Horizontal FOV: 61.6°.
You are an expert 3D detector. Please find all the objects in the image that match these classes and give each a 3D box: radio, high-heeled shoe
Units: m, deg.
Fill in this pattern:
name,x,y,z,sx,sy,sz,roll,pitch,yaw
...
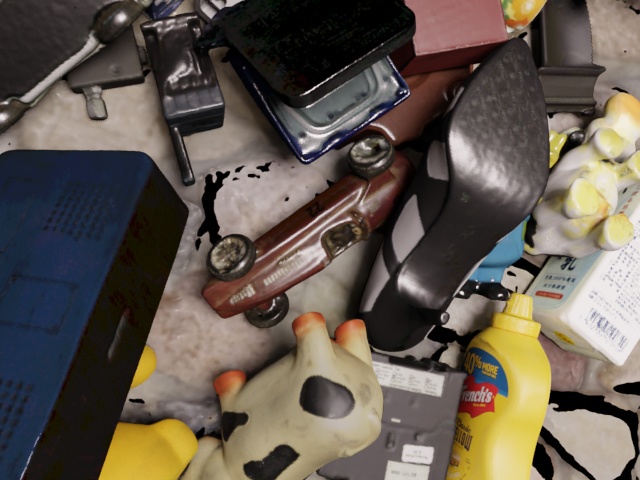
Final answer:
name,x,y,z,sx,sy,sz,roll,pitch,yaw
radio,-0.186,0.050,0.350,0.131,0.073,0.229,5,61,13
high-heeled shoe,0.097,-0.027,0.433,0.086,0.145,0.248,23,82,-11

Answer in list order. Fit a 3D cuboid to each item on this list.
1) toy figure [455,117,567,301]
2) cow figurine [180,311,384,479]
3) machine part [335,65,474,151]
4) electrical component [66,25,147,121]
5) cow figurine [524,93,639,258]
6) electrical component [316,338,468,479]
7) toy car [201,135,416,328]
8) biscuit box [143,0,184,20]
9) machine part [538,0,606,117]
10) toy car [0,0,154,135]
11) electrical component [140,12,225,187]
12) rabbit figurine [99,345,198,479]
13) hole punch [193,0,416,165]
name,x,y,z,sx,sy,sz,roll,pitch,yaw
toy figure,0.145,-0.040,0.473,0.082,0.089,0.180,5,97,-22
cow figurine,-0.033,0.155,0.404,0.195,0.127,0.085,-40,139,24
machine part,0.052,-0.163,0.467,0.179,0.056,0.179,0,89,-10
electrical component,-0.174,-0.146,0.437,0.063,0.021,0.094,-12,91,-12
cow figurine,0.245,-0.057,0.495,0.068,0.098,0.167,38,64,-6
electrical component,0.052,0.161,0.461,0.115,0.058,0.134,16,86,-9
toy car,-0.001,-0.001,0.436,0.202,0.053,0.089,-36,141,-12
biscuit box,-0.182,-0.272,0.417,0.202,0.059,0.063,44,81,-8
machine part,0.229,-0.188,0.514,0.084,0.039,0.138,-1,91,-6
toy car,-0.209,-0.146,0.385,0.202,0.056,0.073,-37,120,7
electrical component,-0.102,-0.107,0.424,0.048,0.075,0.119,-17,89,-11
rabbit figurine,-0.187,0.141,0.387,0.173,0.122,0.162,32,80,9
hole punch,-0.001,-0.133,0.397,0.142,0.092,0.116,-35,65,-5
